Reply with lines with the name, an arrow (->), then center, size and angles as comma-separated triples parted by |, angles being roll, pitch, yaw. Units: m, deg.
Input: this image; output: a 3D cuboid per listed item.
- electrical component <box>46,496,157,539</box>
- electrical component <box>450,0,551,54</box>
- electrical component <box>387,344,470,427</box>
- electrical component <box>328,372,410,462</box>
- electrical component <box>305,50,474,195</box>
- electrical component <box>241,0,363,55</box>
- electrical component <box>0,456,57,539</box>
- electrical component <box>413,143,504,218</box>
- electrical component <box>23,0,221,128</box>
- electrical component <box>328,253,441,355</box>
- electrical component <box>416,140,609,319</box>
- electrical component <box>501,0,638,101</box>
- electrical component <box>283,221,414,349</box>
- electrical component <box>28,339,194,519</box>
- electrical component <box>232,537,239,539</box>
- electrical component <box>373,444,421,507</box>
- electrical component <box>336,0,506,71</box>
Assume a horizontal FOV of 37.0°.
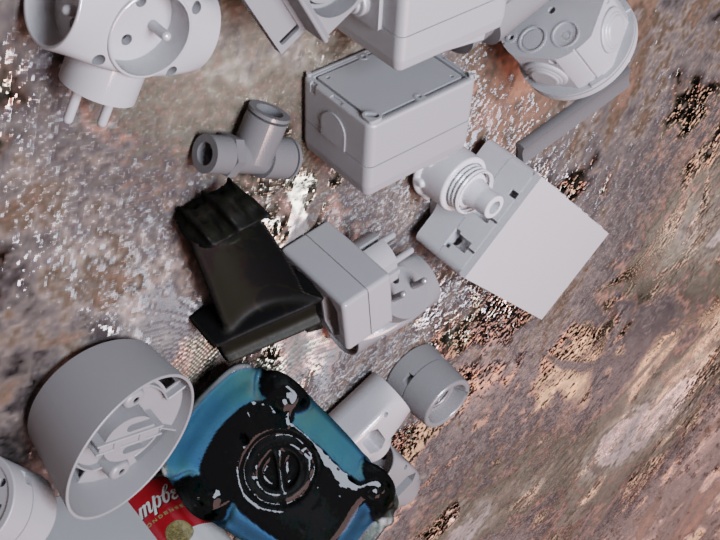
electrical component -> -0.208, 0.207, 0.641 | 0.186, 0.105, 0.060 | -10, 132, -44
electrical component -> 0.077, -0.160, 0.651 | 0.081, 0.043, 0.043 | -40, 147, -13
electrical component -> 0.058, 0.097, 0.895 | 0.055, 0.047, 0.055 | -31, 144, -26
electrical component -> 0.003, 0.131, 0.869 | 0.077, 0.043, 0.079 | -42, 147, -9
electrical component -> 0.021, -0.093, 0.638 | 0.096, 0.062, 0.061 | -29, 143, -28
electrical component -> -0.042, -0.167, 0.485 | 0.078, 0.063, 0.121 | -46, 148, -4
electrical component -> -0.208, 0.136, 0.617 | 0.055, 0.055, 0.047 | -46, 151, -3
electrical component -> 0.070, -0.058, 0.732 | 0.048, 0.062, 0.048 | -30, 143, -26
electrical component -> -0.113, -0.100, 0.489 | 0.077, 0.044, 0.079 | -1, 126, -49
electrical component -> 0.022, 0.020, 0.754 | 0.077, 0.043, 0.079 | -31, -179, -26
electrical component -> 0.116, -0.029, 0.818 | 0.089, 0.062, 0.150 | -53, 147, 8
electrical component -> 0.133, -0.154, 0.691 | 0.080, 0.080, 0.051 | -52, 142, 5
electrical component -> 0.000, 0.000, 0.707 | 0.077, 0.066, 0.047 | -33, 145, -22
electrical component -> -0.144, 0.092, 0.635 | 0.099, 0.064, 0.099 | -30, 143, -26
electrical component -> -0.069, 0.187, 0.843 | 0.081, 0.043, 0.043 | -45, 148, -5
electrical component -> 0.009, 0.189, 0.937 | 0.079, 0.043, 0.077 | -45, 147, -5
electrical component -> 0.028, -0.150, 0.586 | 0.096, 0.062, 0.061 | -29, 143, -28
